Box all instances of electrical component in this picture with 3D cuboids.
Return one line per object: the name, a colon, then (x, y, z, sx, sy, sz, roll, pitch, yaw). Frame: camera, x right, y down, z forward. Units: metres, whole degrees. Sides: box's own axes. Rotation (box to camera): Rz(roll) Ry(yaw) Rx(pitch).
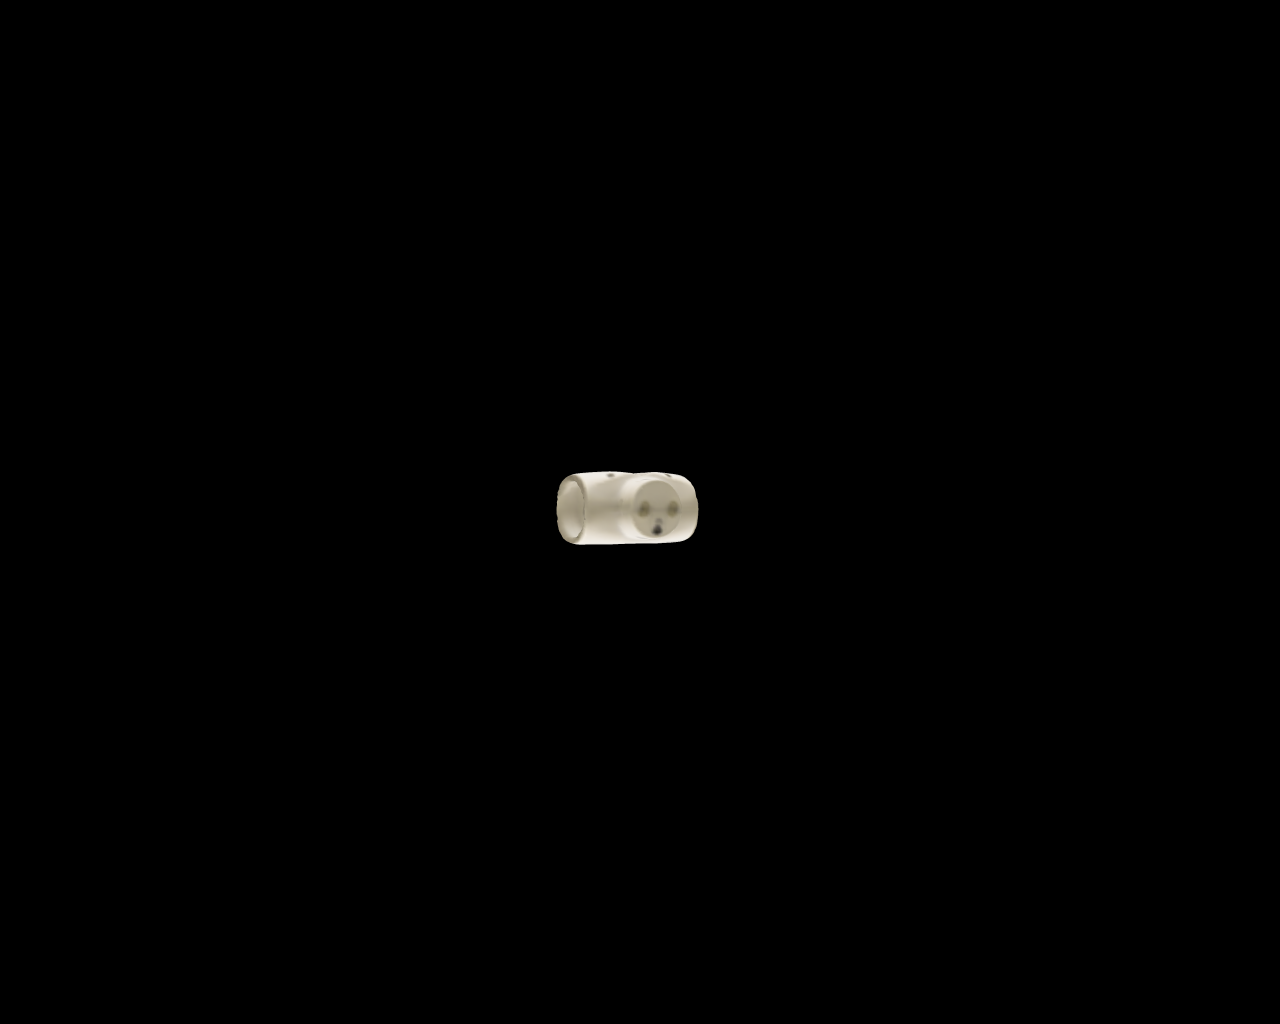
electrical component: (0.001, -0.003, 0.650, 0.077, 0.043, 0.079, 0, 0, -28)
